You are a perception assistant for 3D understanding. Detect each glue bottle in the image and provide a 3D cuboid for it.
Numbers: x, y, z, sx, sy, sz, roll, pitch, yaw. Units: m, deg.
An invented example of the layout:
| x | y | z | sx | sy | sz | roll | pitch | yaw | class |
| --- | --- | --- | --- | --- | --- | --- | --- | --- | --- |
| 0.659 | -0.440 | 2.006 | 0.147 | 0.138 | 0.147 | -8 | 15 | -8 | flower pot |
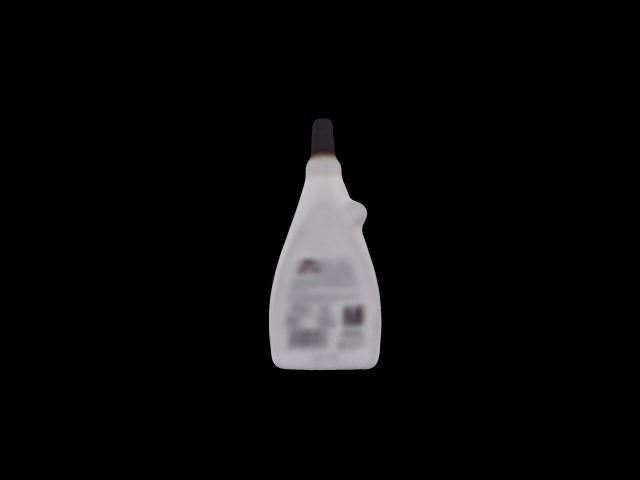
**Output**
| x | y | z | sx | sy | sz | roll | pitch | yaw | class |
| --- | --- | --- | --- | --- | --- | --- | --- | --- | --- |
| 0.004 | 0.001 | 0.400 | 0.078 | 0.173 | 0.037 | 0 | 0 | 0 | glue bottle |
